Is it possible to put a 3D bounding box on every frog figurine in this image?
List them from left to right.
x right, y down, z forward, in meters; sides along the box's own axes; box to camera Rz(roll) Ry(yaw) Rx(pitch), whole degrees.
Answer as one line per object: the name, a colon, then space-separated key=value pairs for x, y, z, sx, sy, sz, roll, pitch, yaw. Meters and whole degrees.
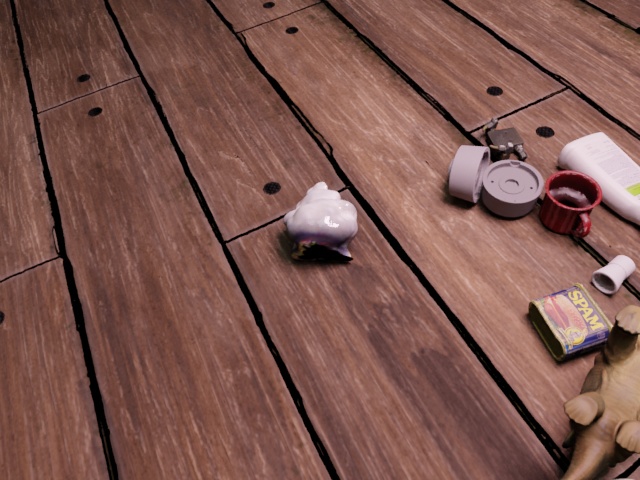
frog figurine: x=0.003 y=-0.048 z=0.951 sx=0.137 sy=0.121 sz=0.163 roll=-9 pitch=61 yaw=25
